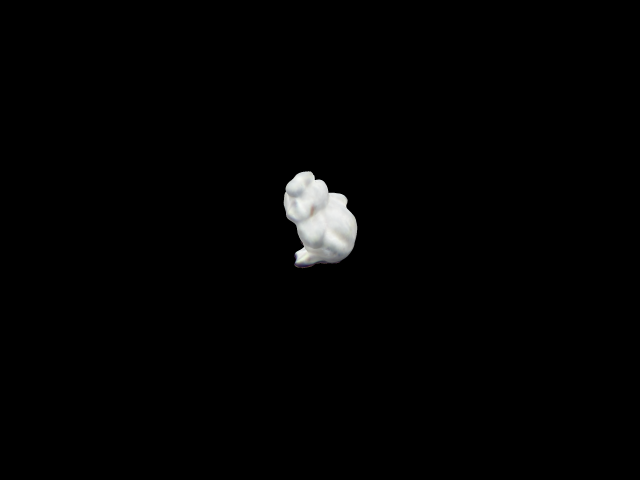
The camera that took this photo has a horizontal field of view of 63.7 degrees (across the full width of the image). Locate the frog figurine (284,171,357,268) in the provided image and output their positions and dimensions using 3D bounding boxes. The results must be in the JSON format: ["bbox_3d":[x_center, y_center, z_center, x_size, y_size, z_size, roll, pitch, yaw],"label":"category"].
[{"bbox_3d":[0.003,-0.043,0.850,0.123,0.156,0.140,17,37,24],"label":"frog figurine"}]
